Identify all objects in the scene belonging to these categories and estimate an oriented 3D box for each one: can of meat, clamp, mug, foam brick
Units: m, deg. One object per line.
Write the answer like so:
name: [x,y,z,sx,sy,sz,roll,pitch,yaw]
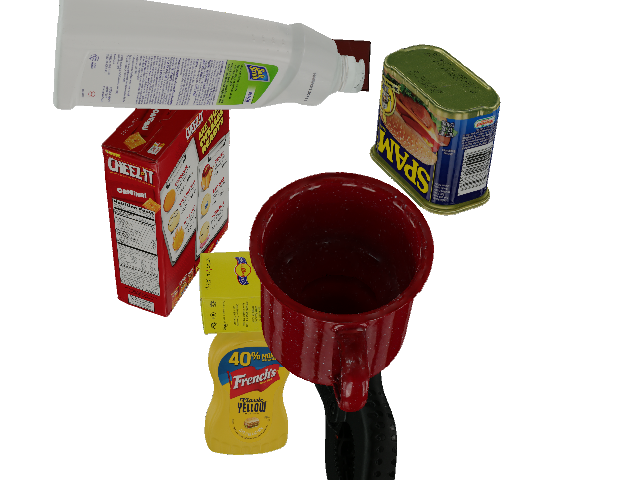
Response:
can of meat: [0.082,-0.082,0.770,0.057,0.084,0.102,-17,42,-24]
clamp: [0.027,0.114,0.779,0.036,0.210,0.165,4,-39,-18]
mug: [0.011,0.034,0.560,0.093,0.117,0.081,-6,-35,-7]
foam brick: [0.009,-0.181,1.093,0.078,0.051,0.053,2,11,-6]

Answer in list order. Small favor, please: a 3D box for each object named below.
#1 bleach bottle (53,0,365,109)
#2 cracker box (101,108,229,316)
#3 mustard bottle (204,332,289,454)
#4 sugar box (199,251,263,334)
bleach bottle: [-0.089,-0.144,0.881,0.250,0.068,0.103,4,-29,-13]
cracker box: [-0.159,-0.053,1.133,0.072,0.214,0.164,16,43,14]
mustard bottle: [-0.081,0.150,1.227,0.096,0.192,0.058,0,18,-13]
sugar box: [-0.024,0.045,1.000,0.176,0.048,0.093,-5,28,-4]
